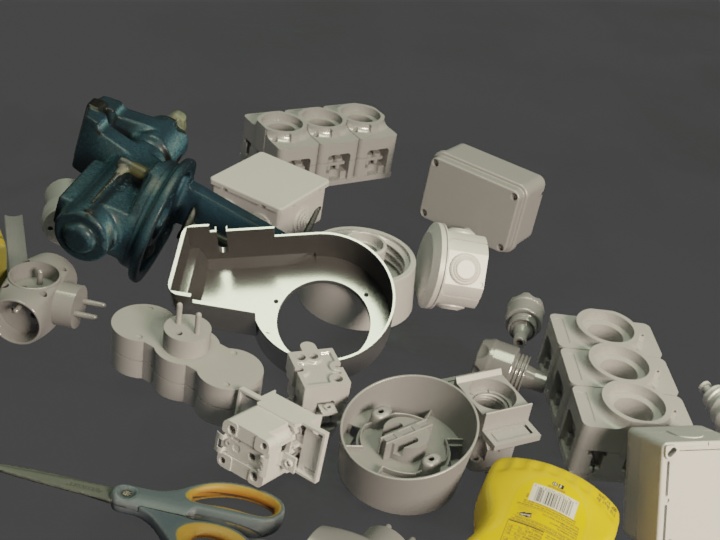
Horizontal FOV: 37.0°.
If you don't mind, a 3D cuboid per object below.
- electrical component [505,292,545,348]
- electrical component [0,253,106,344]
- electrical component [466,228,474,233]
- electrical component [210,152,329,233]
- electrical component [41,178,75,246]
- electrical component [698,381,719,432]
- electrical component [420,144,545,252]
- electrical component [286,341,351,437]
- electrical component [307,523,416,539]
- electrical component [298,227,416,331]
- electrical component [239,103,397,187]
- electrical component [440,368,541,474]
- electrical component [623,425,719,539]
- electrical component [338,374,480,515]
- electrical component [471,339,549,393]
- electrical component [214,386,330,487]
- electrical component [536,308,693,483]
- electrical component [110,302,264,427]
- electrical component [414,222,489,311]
[{"bbox_3d":[0.148,0.049,0.974,0.035,0.035,0.061,14,34,7],"label":"electrical component"},{"bbox_3d":[-0.251,0.026,0.888,0.079,0.044,0.077,12,31,3],"label":"electrical component"},{"bbox_3d":[0.104,-0.024,1.079,0.035,0.035,0.061,13,30,5],"label":"electrical component"},{"bbox_3d":[-0.093,-0.071,1.084,0.100,0.048,0.100,24,34,22],"label":"electrical component"},{"bbox_3d":[-0.275,-0.054,1.010,0.045,0.045,0.055,2,33,-13],"label":"electrical component"},{"bbox_3d":[0.313,0.121,0.898,0.040,0.040,0.078,-7,35,-25],"label":"electrical component"},{"bbox_3d":[0.126,-0.076,1.127,0.113,0.078,0.057,26,32,25],"label":"electrical component"},{"bbox_3d":[-0.035,0.097,0.825,0.048,0.055,0.066,-4,34,-22],"label":"electrical component"},{"bbox_3d":[0.008,0.192,0.695,0.077,0.043,0.079,24,34,22],"label":"electrical component"},{"bbox_3d":[0.000,0.000,0.986,0.108,0.060,0.108,7,32,-4],"label":"electrical component"},{"bbox_3d":[-0.046,-0.142,1.199,0.150,0.061,0.089,-11,37,-30],"label":"electrical component"},{"bbox_3d":[0.096,0.116,0.823,0.042,0.063,0.081,-9,36,-25],"label":"electrical component"},{"bbox_3d":[0.227,0.162,0.772,0.062,0.096,0.061,1,5,-15],"label":"electrical component"},{"bbox_3d":[0.033,0.128,0.786,0.099,0.064,0.099,7,32,-4],"label":"electrical component"},{"bbox_3d":[0.126,0.085,0.902,0.062,0.043,0.043,19,33,11],"label":"electrical component"},{"bbox_3d":[-0.067,0.122,0.776,0.081,0.042,0.064,23,23,28],"label":"electrical component"},{"bbox_3d":[0.206,0.100,0.882,0.089,0.061,0.150,6,32,-6],"label":"electrical component"},{"bbox_3d":[-0.135,0.059,0.839,0.138,0.073,0.052,25,35,23],"label":"electrical component"},{"bbox_3d":[0.083,-0.002,0.995,0.051,0.080,0.080,9,31,-11],"label":"electrical component"}]
